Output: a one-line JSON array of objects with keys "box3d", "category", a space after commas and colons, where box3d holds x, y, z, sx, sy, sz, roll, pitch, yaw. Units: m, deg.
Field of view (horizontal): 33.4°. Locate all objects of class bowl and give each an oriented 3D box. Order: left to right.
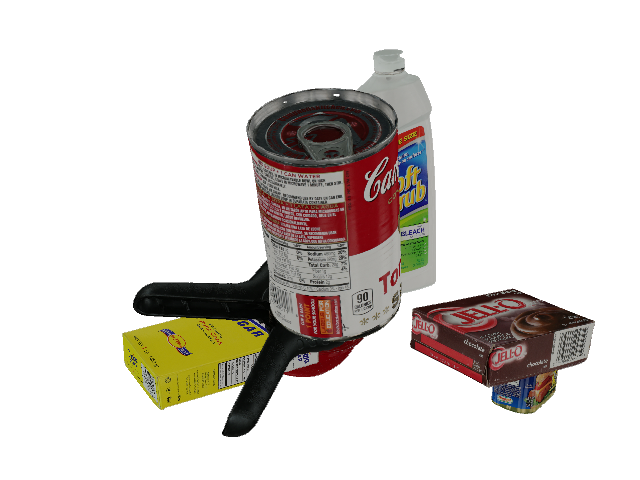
[{"box3d": [-0.027, 0.125, 1.336, 0.162, 0.055, 0.162, 6, 22, -2], "category": "bowl"}]

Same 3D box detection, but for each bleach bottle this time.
[{"box3d": [0.068, -0.070, 1.104, 0.102, 0.251, 0.068, -10, 22, -16], "category": "bleach bottle"}]

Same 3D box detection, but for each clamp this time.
[{"box3d": [-0.037, 0.044, 0.720, 0.171, 0.120, 0.039, -34, -16, -35], "category": "clamp"}]

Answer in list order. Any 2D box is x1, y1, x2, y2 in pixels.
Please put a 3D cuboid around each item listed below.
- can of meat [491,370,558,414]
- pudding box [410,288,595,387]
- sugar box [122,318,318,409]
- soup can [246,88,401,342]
[{"box3d": [0.231, 0.136, 1.186, 0.058, 0.084, 0.101, 12, 16, 29], "category": "can of meat"}, {"box3d": [0.140, 0.073, 0.826, 0.113, 0.039, 0.090, -6, 19, -35], "category": "pudding box"}, {"box3d": [-0.099, 0.107, 1.070, 0.176, 0.048, 0.093, -17, 33, -26], "category": "sugar box"}, {"box3d": [0.004, -0.011, 0.503, 0.068, 0.102, 0.068, -3, 34, 2], "category": "soup can"}]
